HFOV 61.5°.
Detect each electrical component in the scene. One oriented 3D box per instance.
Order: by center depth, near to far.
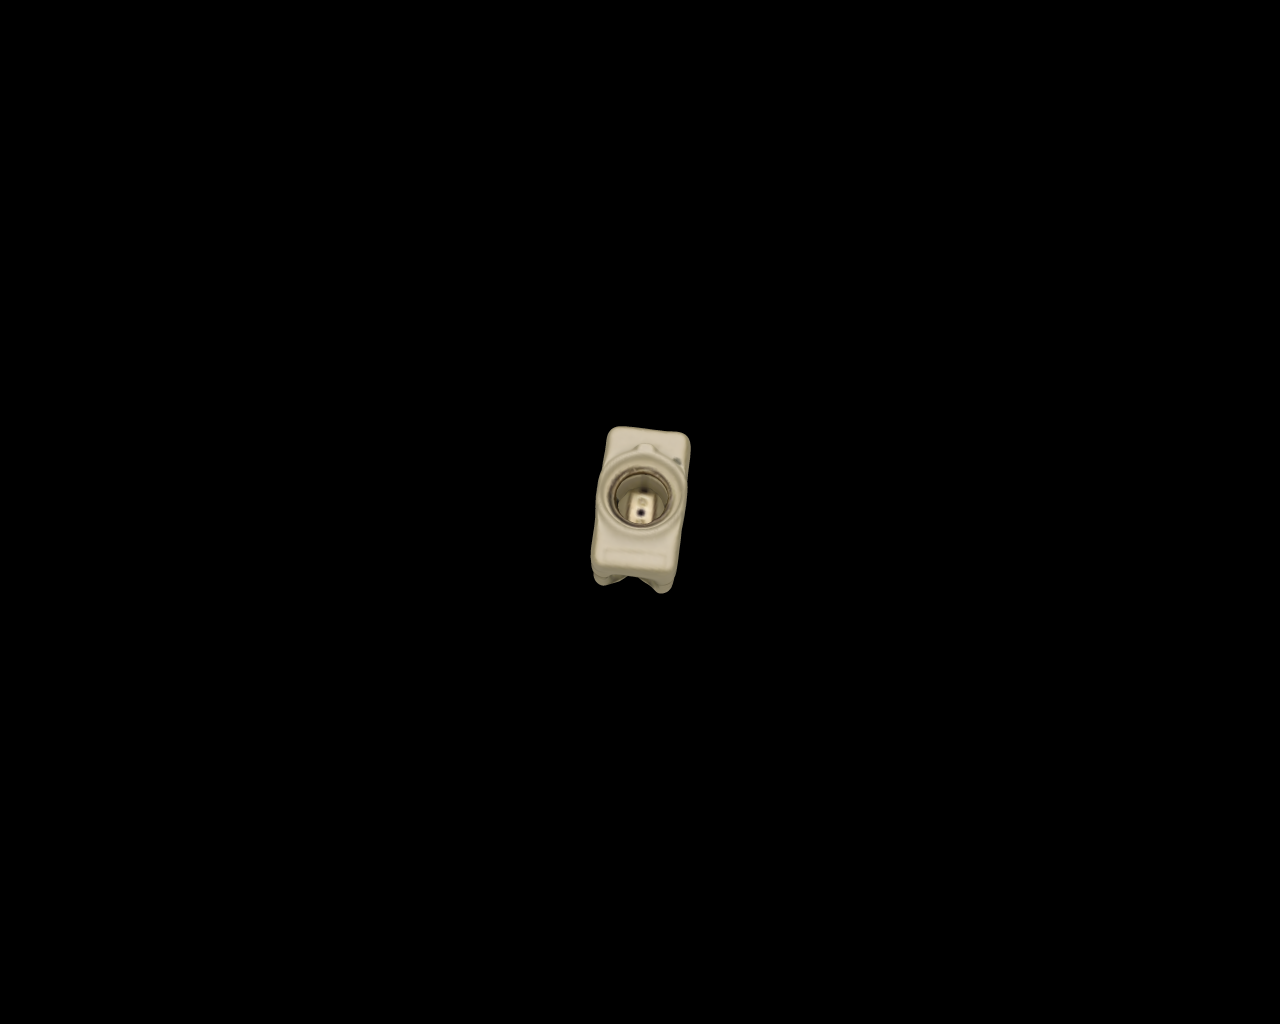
[{"bbox_3d":[0.001,-0.003,0.650,0.050,0.089,0.055,7,-19,2],"label":"electrical component"}]
